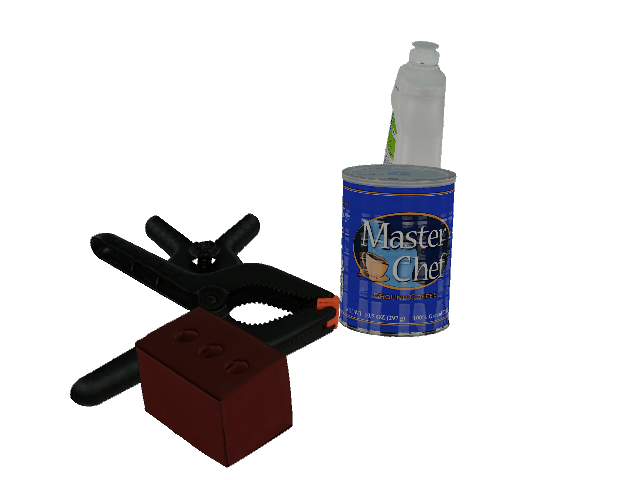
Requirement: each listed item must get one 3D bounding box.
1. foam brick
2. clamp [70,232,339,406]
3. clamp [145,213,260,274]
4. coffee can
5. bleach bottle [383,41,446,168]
[{"bbox_3d":[-0.062,0.083,0.617,0.078,0.051,0.052,25,39,37],"label":"foam brick"},{"bbox_3d":[-0.092,0.050,0.842,0.210,0.164,0.036,-5,-42,-8],"label":"clamp"},{"bbox_3d":[-0.108,0.016,1.080,0.120,0.039,0.171,-11,34,-11],"label":"clamp"},{"bbox_3d":[0.069,0.006,0.971,0.103,0.140,0.103,1,11,0],"label":"coffee can"},{"bbox_3d":[0.099,-0.085,1.145,0.068,0.251,0.102,1,26,-8],"label":"bleach bottle"}]
